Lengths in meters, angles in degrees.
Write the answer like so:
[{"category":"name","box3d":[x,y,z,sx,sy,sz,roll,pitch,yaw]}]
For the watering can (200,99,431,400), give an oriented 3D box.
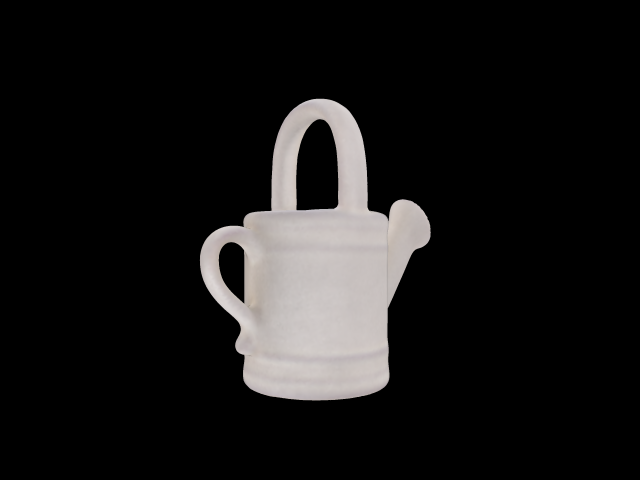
[{"category":"watering can","box3d":[0.002,0.001,0.402,0.100,0.194,0.173,0,0,34]}]
